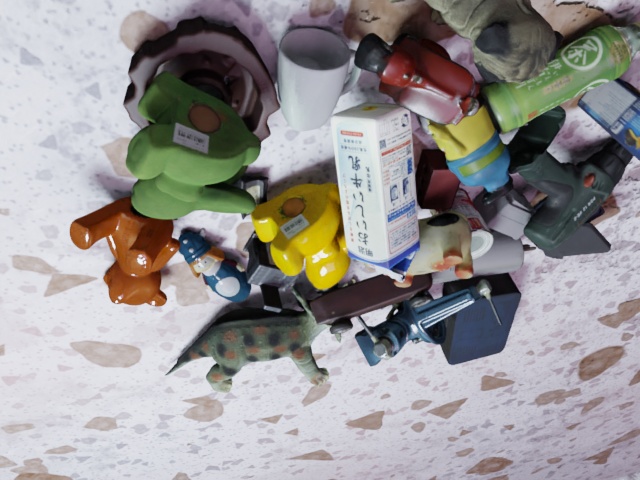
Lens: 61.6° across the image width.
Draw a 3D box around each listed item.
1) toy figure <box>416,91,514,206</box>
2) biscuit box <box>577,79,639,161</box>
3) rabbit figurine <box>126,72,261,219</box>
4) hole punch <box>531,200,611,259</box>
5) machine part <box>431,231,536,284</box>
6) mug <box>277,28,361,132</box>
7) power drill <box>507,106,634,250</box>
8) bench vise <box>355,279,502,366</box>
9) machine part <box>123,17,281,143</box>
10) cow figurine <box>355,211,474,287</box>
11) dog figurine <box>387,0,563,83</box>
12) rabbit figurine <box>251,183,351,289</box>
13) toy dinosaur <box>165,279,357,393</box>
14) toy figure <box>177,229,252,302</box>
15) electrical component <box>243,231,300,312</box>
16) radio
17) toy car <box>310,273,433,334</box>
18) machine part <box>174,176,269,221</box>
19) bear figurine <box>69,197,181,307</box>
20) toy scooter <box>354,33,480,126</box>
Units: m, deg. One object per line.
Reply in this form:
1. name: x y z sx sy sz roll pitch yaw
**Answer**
1. toy figure: 0.200 -0.137 0.721 0.089 0.082 0.180 -40 104 3
2. biscuit box: 0.436 -0.146 0.715 0.063 0.203 0.059 12 128 -28
3. rabbit figurine: -0.152 -0.086 0.619 0.159 0.121 0.170 8 148 -32
4. hole punch: 0.428 -0.030 0.932 0.116 0.092 0.142 -13 150 43
5. machine part: 0.260 0.029 0.935 0.243 0.079 0.079 -7 136 -8
6. mug: -0.004 -0.189 0.648 0.109 0.081 0.107 -22 152 -27
7. power drill: 0.368 -0.114 0.806 0.207 0.086 0.232 35 92 -39
8. bench vise: 0.183 0.133 0.943 0.241 0.129 0.223 -30 165 27
9. machine part: -0.138 -0.170 0.637 0.179 0.056 0.179 -8 135 -8
10. cow figurine: 0.132 0.002 0.808 0.195 0.127 0.085 -12 142 35
11. dog figurine: 0.143 -0.251 0.536 0.172 0.191 0.121 14 129 -25
12. rabbit figurine: -0.002 -0.002 0.796 0.162 0.122 0.173 -39 135 -14
13. toy dinosaur: -0.110 0.171 0.957 0.405 0.131 0.191 -11 124 1
14. toy figure: -0.166 0.042 0.848 0.064 0.058 0.154 -55 134 -15
15. electrical component: -0.075 0.049 0.832 0.075 0.119 0.047 18 128 -27
16. radio: 0.317 0.156 1.089 0.131 0.073 0.229 -12 138 -5
17. toy car: 0.085 0.088 0.871 0.202 0.089 0.053 -20 162 -5
18. machine part: -0.141 -0.058 0.765 0.139 0.039 0.084 -9 145 -10
19. bear figurine: -0.276 0.037 0.765 0.120 0.132 0.195 26 124 1
20. toy scooter: 0.122 -0.177 0.599 0.135 0.184 0.075 32 114 12
